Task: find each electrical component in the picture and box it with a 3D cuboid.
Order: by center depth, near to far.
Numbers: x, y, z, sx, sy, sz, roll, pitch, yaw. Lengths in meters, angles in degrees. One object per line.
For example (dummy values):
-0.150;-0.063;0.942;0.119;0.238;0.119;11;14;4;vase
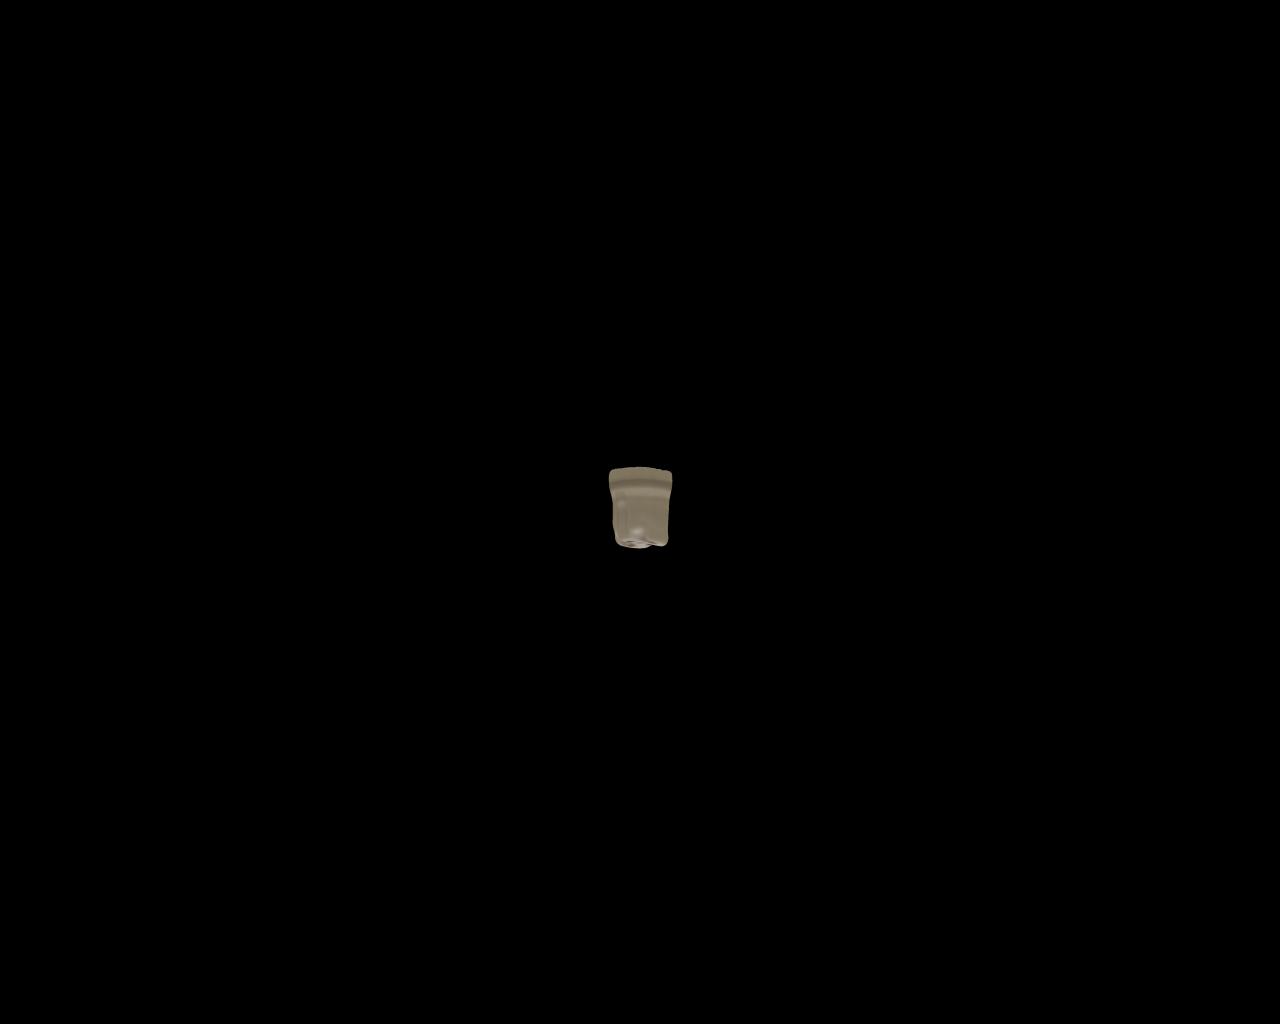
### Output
0.001;-0.003;0.650;0.040;0.046;0.040;0;-8;0;electrical component
